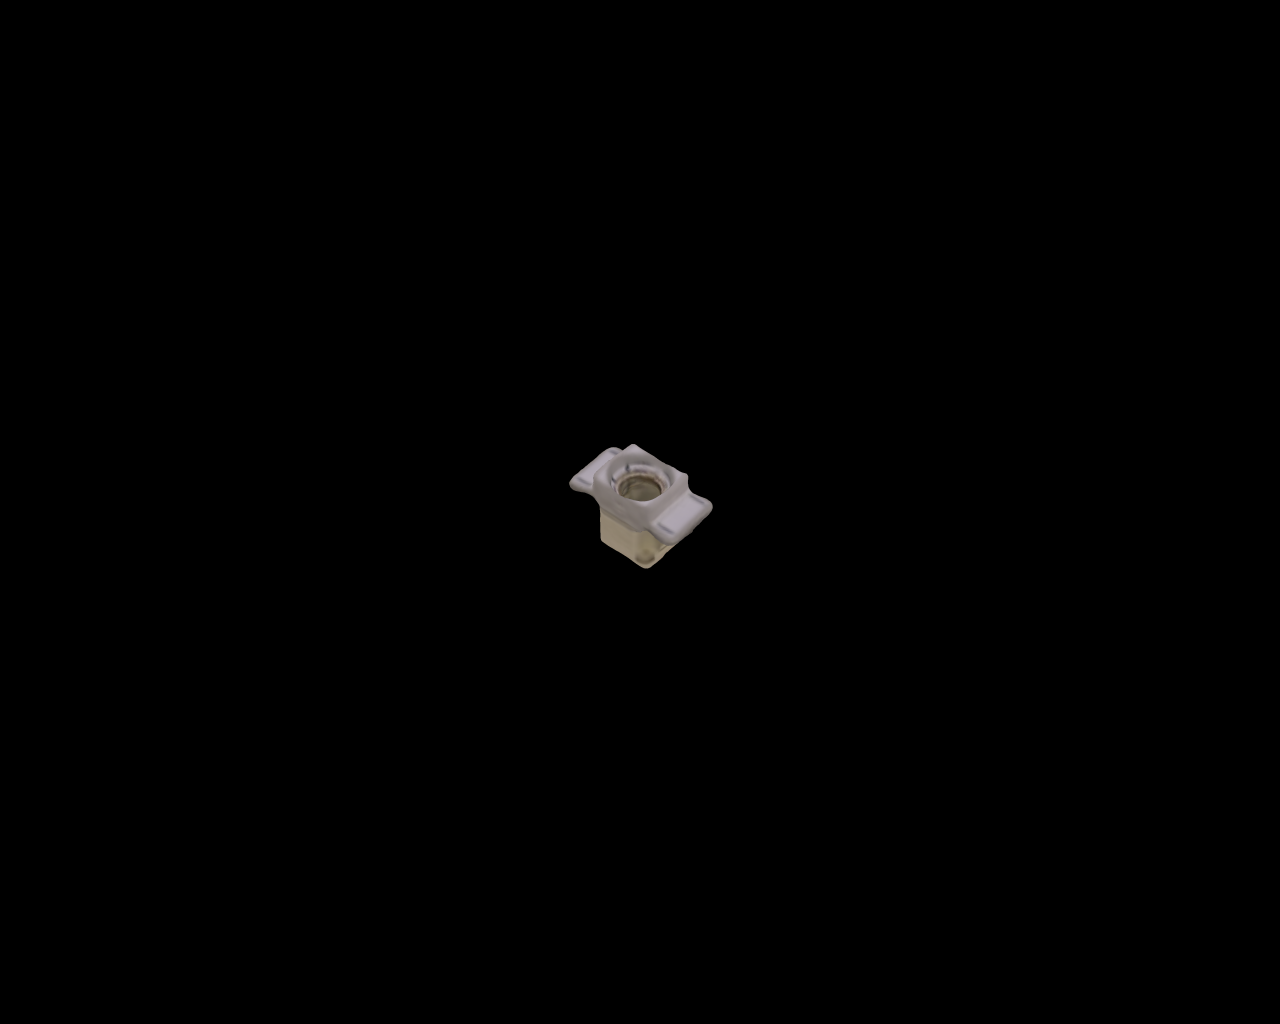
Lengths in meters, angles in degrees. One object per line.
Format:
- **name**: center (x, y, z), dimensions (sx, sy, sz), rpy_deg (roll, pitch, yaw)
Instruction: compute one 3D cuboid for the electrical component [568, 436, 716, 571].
- **electrical component**: center (0.001, -0.003, 0.650), dimensions (0.081, 0.063, 0.042), rpy_deg (32, 55, 27)
